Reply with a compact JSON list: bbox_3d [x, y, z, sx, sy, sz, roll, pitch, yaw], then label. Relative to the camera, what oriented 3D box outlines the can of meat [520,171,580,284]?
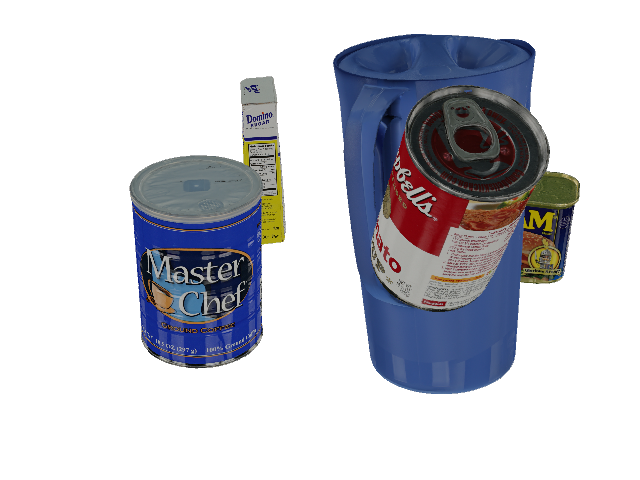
[{"bbox_3d":[0.167,-0.013,0.923,0.102,0.084,0.057,7,32,11],"label":"can of meat"}]

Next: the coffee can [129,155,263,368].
[{"bbox_3d":[-0.097,0.016,0.859,0.103,0.140,0.103,1,30,-1],"label":"coffee can"}]

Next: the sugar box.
[{"bbox_3d":[-0.068,-0.093,1.244,0.048,0.176,0.093,-6,27,-3],"label":"sugar box"}]

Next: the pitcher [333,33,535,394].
[{"bbox_3d":[0.077,-0.015,0.743,0.149,0.243,0.145,-10,23,-12],"label":"pitcher"}]

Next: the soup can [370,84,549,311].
[{"bbox_3d":[0.066,-0.018,0.530,0.068,0.068,0.102,0,-34,-9],"label":"soup can"}]
